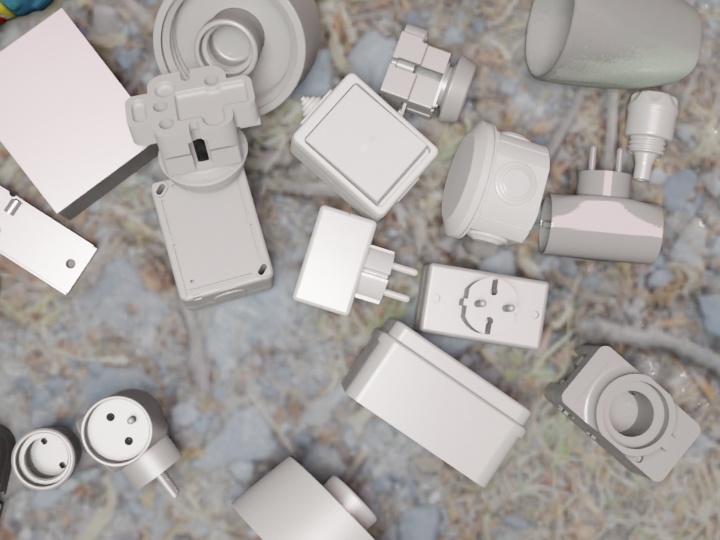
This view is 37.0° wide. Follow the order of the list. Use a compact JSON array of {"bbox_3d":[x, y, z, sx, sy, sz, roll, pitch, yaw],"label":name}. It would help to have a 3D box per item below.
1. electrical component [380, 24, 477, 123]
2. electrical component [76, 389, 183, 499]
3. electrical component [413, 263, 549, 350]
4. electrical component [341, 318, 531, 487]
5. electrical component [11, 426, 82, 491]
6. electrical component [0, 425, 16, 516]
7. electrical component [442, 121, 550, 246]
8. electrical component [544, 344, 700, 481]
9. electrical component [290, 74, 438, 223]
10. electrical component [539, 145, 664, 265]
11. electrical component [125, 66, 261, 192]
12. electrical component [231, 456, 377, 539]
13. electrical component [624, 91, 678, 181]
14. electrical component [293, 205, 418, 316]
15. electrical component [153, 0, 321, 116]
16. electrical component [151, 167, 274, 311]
[{"bbox_3d":[0.048,-0.130,0.742,0.055,0.048,0.066,20,86,4],"label":"electrical component"},{"bbox_3d":[-0.142,0.115,0.696,0.044,0.077,0.079,-37,91,-6],"label":"electrical component"},{"bbox_3d":[0.084,0.025,0.722,0.083,0.076,0.047,9,86,-5],"label":"electrical component"},{"bbox_3d":[0.050,0.085,0.715,0.113,0.078,0.057,35,88,-3],"label":"electrical component"},{"bbox_3d":[-0.204,0.121,0.705,0.040,0.046,0.040,0,87,-5],"label":"electrical component"},{"bbox_3d":[-0.262,0.146,0.692,0.054,0.059,0.095,12,86,-5],"label":"electrical component"},{"bbox_3d":[0.090,-0.056,0.725,0.051,0.080,0.080,16,86,-9],"label":"electrical component"},{"bbox_3d":[0.180,0.097,0.737,0.089,0.056,0.050,41,84,-2],"label":"electrical component"},{"bbox_3d":[-0.003,-0.086,0.727,0.096,0.061,0.061,42,84,-2],"label":"electrical component"},{"bbox_3d":[0.168,-0.047,0.747,0.077,0.044,0.079,5,88,-1],"label":"electrical component"},{"bbox_3d":[-0.101,-0.086,0.673,0.078,0.057,0.058,-12,55,-4],"label":"electrical component"},{"bbox_3d":[-0.024,0.167,0.692,0.060,0.108,0.108,-44,92,-12],"label":"electrical component"},{"bbox_3d":[0.204,-0.094,0.760,0.035,0.035,0.061,10,89,-5],"label":"electrical component"},{"bbox_3d":[0.000,0.000,0.729,0.077,0.047,0.065,17,87,-3],"label":"electrical component"},{"bbox_3d":[-0.082,-0.150,0.700,0.108,0.060,0.108,2,116,3],"label":"electrical component"},{"bbox_3d":[-0.099,-0.027,0.719,0.062,0.061,0.096,-16,81,-7],"label":"electrical component"}]
